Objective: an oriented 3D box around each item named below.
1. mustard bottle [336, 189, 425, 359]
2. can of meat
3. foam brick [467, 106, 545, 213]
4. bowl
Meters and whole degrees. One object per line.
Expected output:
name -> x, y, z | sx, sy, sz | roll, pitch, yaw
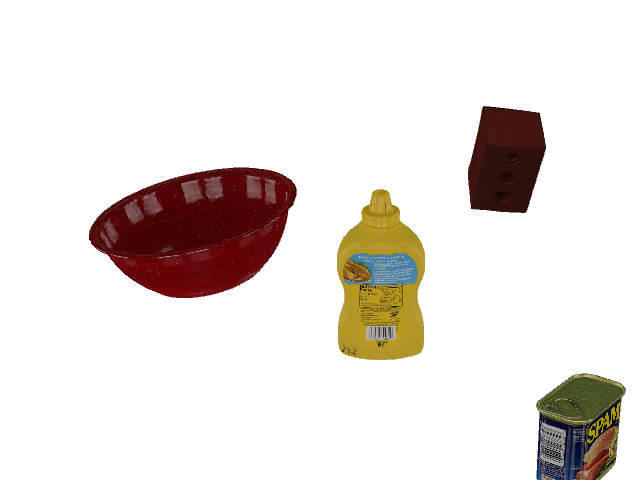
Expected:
mustard bottle -> 0.066, 0.036, 1.164 | 0.096, 0.192, 0.058 | 0, 25, 4
can of meat -> 0.252, 0.189, 1.038 | 0.058, 0.084, 0.101 | 14, 24, 37
foam brick -> 0.163, -0.071, 0.943 | 0.053, 0.078, 0.051 | 5, 44, -1
bowl -> -0.092, -0.001, 0.824 | 0.162, 0.055, 0.162 | -10, 24, 4
